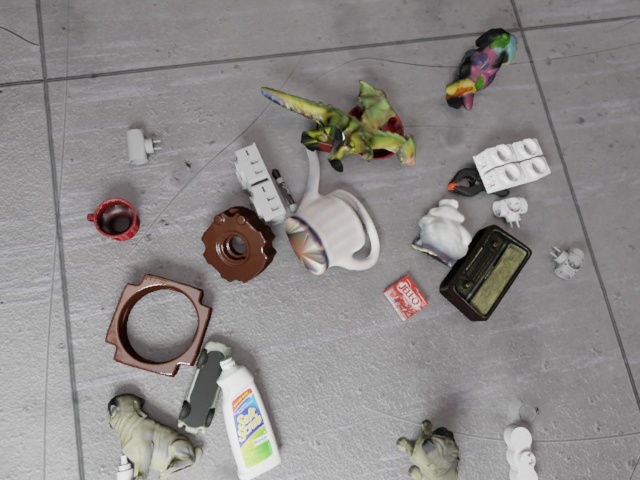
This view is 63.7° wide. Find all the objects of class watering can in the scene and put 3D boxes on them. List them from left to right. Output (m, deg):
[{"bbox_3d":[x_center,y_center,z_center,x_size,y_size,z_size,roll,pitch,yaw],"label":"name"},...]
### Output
[{"bbox_3d":[0.004,-0.063,1.250,0.227,0.102,0.349,-31,83,-34],"label":"watering can"}]

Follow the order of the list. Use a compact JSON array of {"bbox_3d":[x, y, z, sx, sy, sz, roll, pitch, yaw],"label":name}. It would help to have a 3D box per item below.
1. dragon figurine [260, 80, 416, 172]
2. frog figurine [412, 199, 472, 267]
[{"bbox_3d":[0.075,-0.312,1.295,0.410,0.120,0.247,40,58,1],"label":"dragon figurine"},{"bbox_3d":[0.318,-0.028,1.292,0.138,0.121,0.160,26,86,18],"label":"frog figurine"}]
